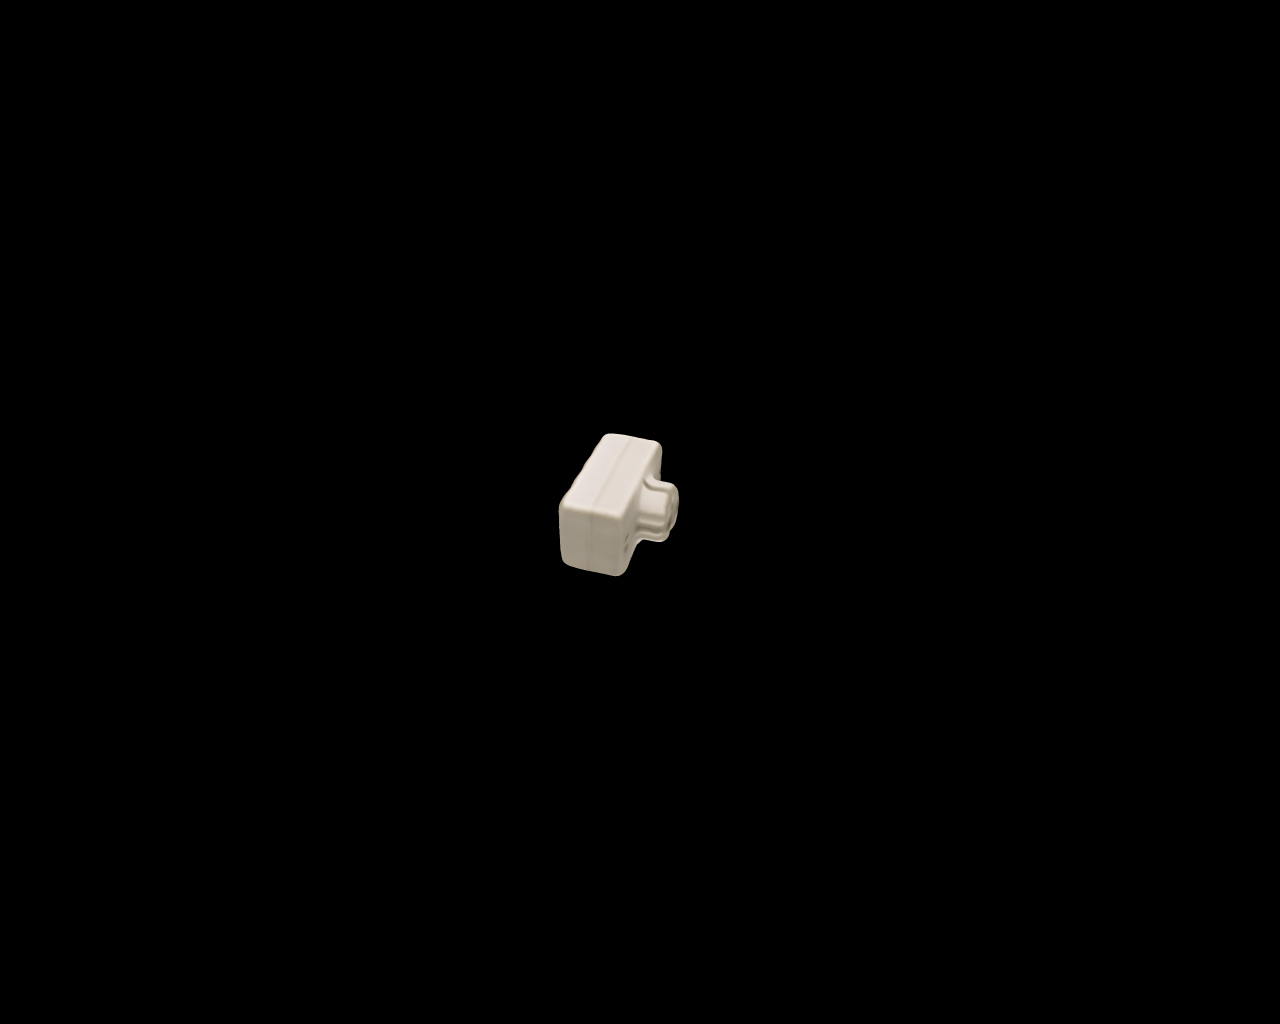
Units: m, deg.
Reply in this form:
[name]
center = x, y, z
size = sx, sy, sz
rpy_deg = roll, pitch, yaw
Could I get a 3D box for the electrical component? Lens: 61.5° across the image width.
[electrical component]
center = 0.001, -0.003, 0.650
size = 0.076, 0.047, 0.083
rpy_deg = 11, 39, 14
